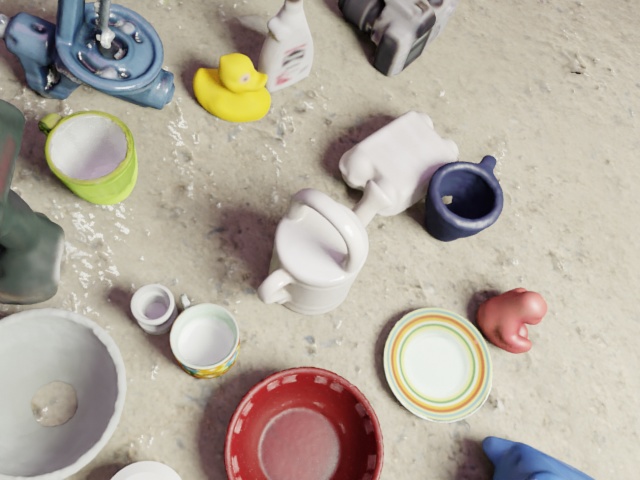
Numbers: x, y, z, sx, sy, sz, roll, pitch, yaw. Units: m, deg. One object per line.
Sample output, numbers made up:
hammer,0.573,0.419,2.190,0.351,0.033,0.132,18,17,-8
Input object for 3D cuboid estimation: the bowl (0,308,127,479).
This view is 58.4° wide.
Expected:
bowl,-0.273,0.157,0.569,0.167,0.074,0.167,3,67,-7

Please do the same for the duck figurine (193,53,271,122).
duck figurine,-0.114,-0.207,0.742,0.104,0.086,0.077,17,66,-1

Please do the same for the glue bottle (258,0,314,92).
glue bottle,-0.039,-0.263,0.729,0.078,0.173,0.037,-34,76,-20

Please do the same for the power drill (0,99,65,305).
power drill,-0.319,-0.010,0.559,0.076,0.208,0.229,-1,67,-9

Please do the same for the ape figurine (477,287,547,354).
ape figurine,0.231,0.087,0.669,0.076,0.092,0.078,28,66,4

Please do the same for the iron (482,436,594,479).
iron,0.284,0.288,0.565,0.258,0.141,0.119,23,66,1

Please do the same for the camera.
camera,0.106,-0.335,0.822,0.136,0.101,0.143,41,67,9

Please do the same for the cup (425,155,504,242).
cup,0.174,-0.048,0.715,0.091,0.095,0.118,35,67,7

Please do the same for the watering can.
watering can,0.004,0.001,0.613,0.101,0.194,0.173,26,66,3

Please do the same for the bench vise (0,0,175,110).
bench vise,-0.280,-0.232,0.653,0.207,0.219,0.121,-5,68,-11

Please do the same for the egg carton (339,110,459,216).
egg carton,0.104,-0.098,0.739,0.150,0.069,0.107,-36,77,-21
